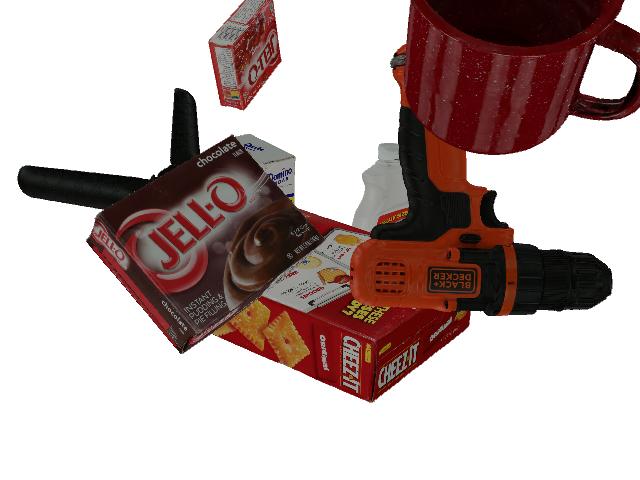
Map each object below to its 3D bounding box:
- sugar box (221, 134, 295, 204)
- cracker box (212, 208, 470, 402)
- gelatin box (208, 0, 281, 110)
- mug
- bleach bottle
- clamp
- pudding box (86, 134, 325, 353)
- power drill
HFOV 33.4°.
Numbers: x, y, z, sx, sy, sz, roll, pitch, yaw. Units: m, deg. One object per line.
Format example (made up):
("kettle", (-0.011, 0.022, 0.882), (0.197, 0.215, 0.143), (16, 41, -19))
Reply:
("sugar box", (-0.069, -0.018, 1.154), (0.048, 0.176, 0.093), (-17, 29, -31))
("cracker box", (0.007, 0.052, 0.973), (0.214, 0.072, 0.163), (20, 32, 33))
("gelatin box", (-0.070, -0.180, 1.021), (0.030, 0.073, 0.089), (13, 46, 20))
("mug", (0.091, -0.088, 0.472), (0.117, 0.093, 0.081), (23, -28, 13))
("bleach bottle", (0.074, 0.004, 1.339), (0.102, 0.251, 0.068), (-3, 16, -19))
("clamp", (-0.110, -0.044, 0.826), (0.210, 0.036, 0.164), (31, 55, 30))
("pudding box", (-0.067, 0.000, 0.634), (0.113, 0.090, 0.039), (-36, -8, -39))
("power drill", (0.115, -0.041, 0.733), (0.184, 0.188, 0.057), (2, 4, -7))
